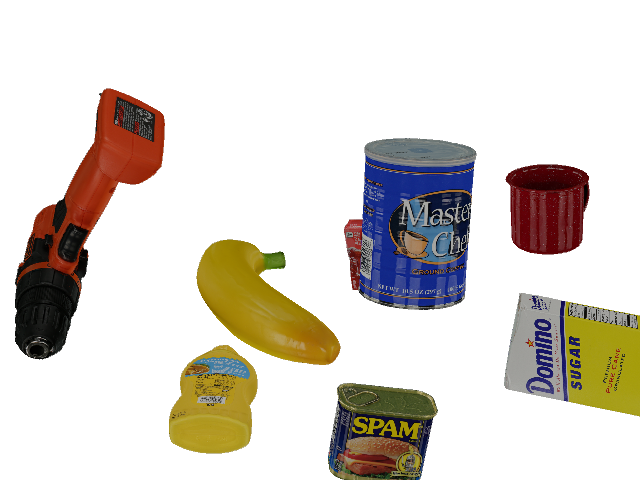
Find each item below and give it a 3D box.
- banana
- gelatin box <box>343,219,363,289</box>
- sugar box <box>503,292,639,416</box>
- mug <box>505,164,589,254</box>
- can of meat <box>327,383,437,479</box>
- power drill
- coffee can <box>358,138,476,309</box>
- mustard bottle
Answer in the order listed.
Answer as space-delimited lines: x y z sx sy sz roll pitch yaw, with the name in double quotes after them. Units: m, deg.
-0.041 0.031 0.666 0.069 0.037 0.198 -4 17 -10 "banana"
0.071 0.018 1.291 0.073 0.089 0.030 1 30 17 "gelatin box"
0.272 0.114 1.031 0.176 0.093 0.048 9 22 9 "sugar box"
0.271 -0.039 1.239 0.117 0.081 0.093 -22 28 -36 "mug"
0.061 0.199 1.093 0.102 0.084 0.057 7 18 -7 "can of meat"
-0.193 -0.017 0.868 0.057 0.188 0.184 24 28 -24 "power drill"
0.089 -0.018 0.999 0.103 0.140 0.103 2 16 -1 "coffee can"
-0.127 0.185 1.321 0.096 0.058 0.191 0 26 1 "mustard bottle"
